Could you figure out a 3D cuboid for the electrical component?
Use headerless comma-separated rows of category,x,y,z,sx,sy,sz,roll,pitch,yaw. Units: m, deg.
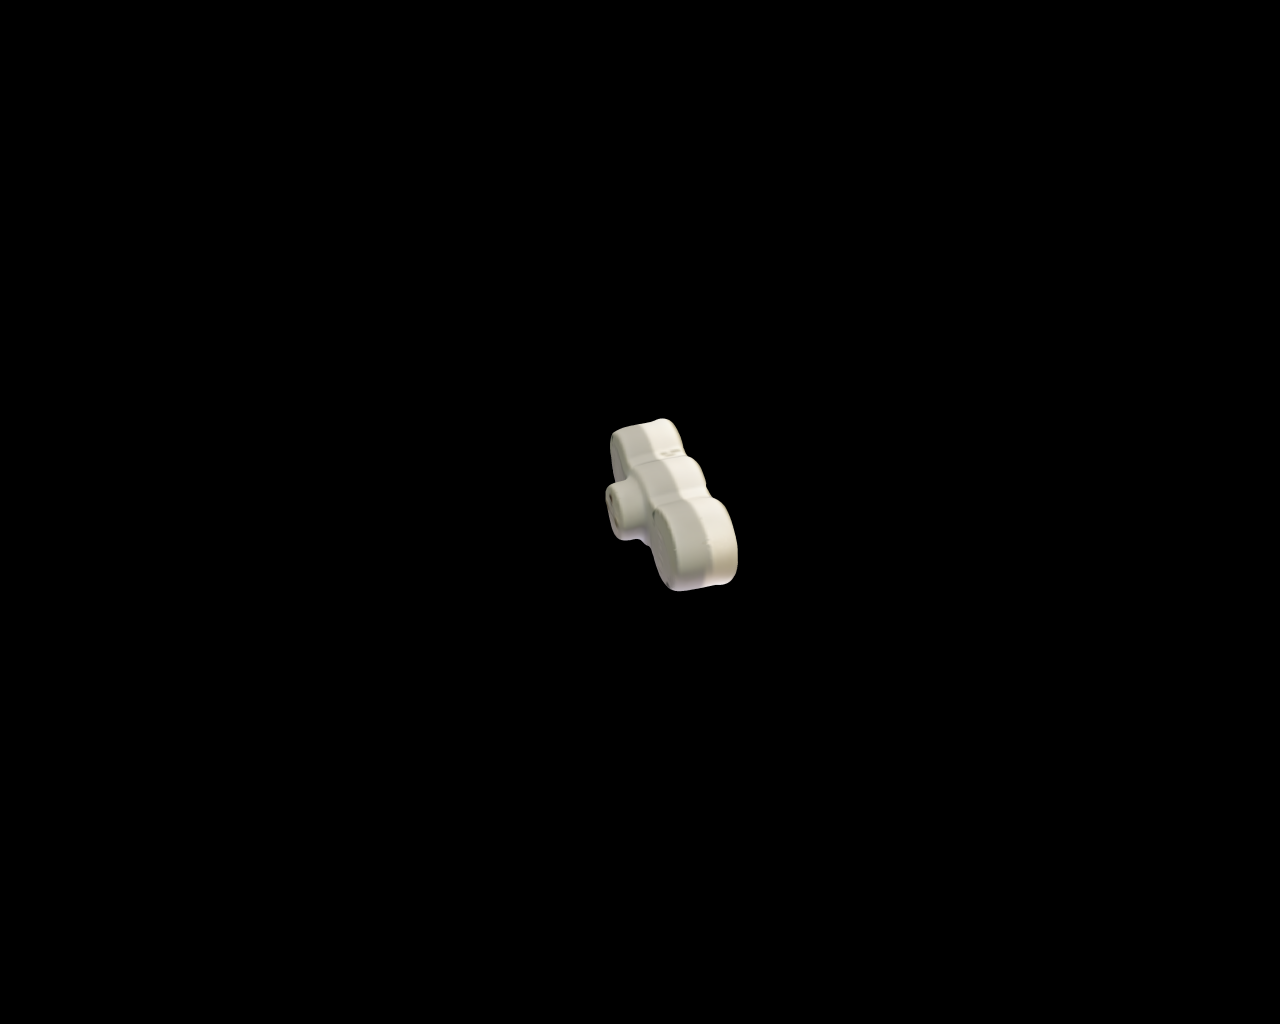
electrical component,0.001,-0.003,0.650,0.074,0.052,0.138,-11,39,-14
